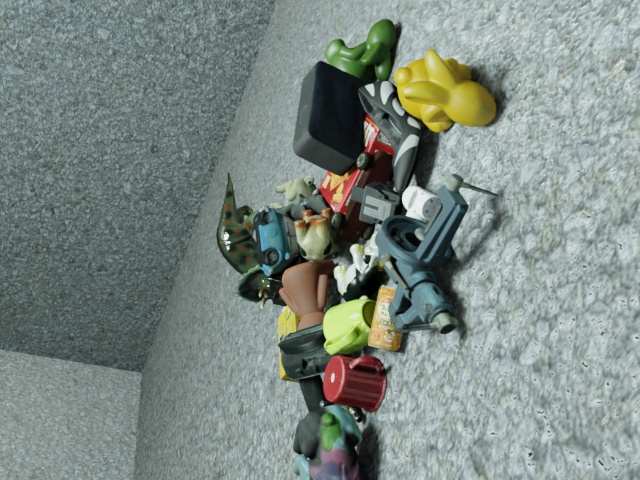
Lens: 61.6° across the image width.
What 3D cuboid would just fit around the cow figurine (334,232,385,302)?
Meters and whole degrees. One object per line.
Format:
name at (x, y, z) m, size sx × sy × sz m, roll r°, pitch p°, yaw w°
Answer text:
cow figurine at (0.091, 0.059, 1.019) m, size 0.167 × 0.068 × 0.098 m, roll 125°, pitch 146°, yaw -45°

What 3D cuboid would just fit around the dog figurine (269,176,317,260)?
dog figurine at (-0.047, -0.052, 1.406) m, size 0.172 × 0.121 × 0.191 m, roll 116°, pitch 146°, yaw -43°

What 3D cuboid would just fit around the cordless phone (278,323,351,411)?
cordless phone at (0.007, 0.260, 1.053) m, size 0.147 × 0.088 × 0.184 m, roll -20°, pitch 89°, yaw 19°

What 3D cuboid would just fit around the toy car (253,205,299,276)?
toy car at (-0.094, 0.000, 1.230) m, size 0.109 × 0.103 × 0.161 m, roll 165°, pitch 99°, yaw -73°

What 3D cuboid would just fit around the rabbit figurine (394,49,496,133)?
rabbit figurine at (0.210, -0.243, 0.876) m, size 0.122 × 0.162 × 0.173 m, roll -56°, pitch 44°, yaw 12°

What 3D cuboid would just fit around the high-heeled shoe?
high-heeled shoe at (0.121, -0.202, 1.020) m, size 0.086 × 0.145 × 0.249 m, roll 82°, pitch -159°, yaw -59°

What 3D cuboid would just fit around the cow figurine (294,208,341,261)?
cow figurine at (-0.002, -0.004, 1.184) m, size 0.195 × 0.086 × 0.127 m, roll -67°, pitch -27°, yaw -76°

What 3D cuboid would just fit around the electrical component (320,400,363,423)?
electrical component at (0.036, 0.325, 0.994) m, size 0.078 × 0.045 × 0.102 m, roll -69°, pitch 23°, yaw 14°

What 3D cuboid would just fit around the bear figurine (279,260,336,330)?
bear figurine at (-0.009, 0.147, 1.172) m, size 0.120 × 0.132 × 0.196 m, roll -25°, pitch 78°, yaw 19°

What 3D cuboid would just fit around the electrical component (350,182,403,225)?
electrical component at (0.103, -0.071, 1.012) m, size 0.119 × 0.048 × 0.074 m, roll 25°, pitch 118°, yaw 25°

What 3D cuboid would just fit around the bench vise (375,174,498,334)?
bench vise at (0.163, 0.017, 0.813) m, size 0.224 × 0.129 × 0.240 m, roll -102°, pitch 29°, yaw -51°

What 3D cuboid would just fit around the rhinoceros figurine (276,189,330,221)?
rhinoceros figurine at (-0.055, -0.060, 1.312) m, size 0.190 × 0.073 × 0.112 m, roll -17°, pitch 26°, yaw 39°

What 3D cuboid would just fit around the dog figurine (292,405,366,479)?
dog figurine at (0.036, 0.399, 0.852) m, size 0.219 × 0.108 × 0.191 m, roll -128°, pitch 38°, yaw -58°

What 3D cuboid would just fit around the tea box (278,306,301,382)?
tea box at (-0.047, 0.228, 1.230) m, size 0.098 × 0.068 × 0.170 m, roll -57°, pitch 28°, yaw 36°

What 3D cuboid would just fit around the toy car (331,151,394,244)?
toy car at (0.091, -0.087, 1.096) m, size 0.202 × 0.089 × 0.053 m, roll -66°, pitch 23°, yaw 21°

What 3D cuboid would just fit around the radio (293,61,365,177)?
radio at (0.021, -0.260, 1.137) m, size 0.073 × 0.131 × 0.229 m, roll -39°, pitch 38°, yaw 50°

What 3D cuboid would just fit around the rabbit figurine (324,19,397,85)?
rabbit figurine at (0.110, -0.445, 1.274) m, size 0.170 × 0.121 × 0.159 m, roll -41°, pitch 40°, yaw 28°

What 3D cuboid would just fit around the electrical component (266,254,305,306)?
electrical component at (-0.077, 0.098, 1.320) m, size 0.134 × 0.058 × 0.115 m, roll 82°, pitch -152°, yaw -46°

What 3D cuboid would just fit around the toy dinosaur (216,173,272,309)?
toy dinosaur at (-0.207, 0.015, 1.467) m, size 0.405 × 0.192 × 0.131 m, roll 52°, pitch 141°, yaw 8°
